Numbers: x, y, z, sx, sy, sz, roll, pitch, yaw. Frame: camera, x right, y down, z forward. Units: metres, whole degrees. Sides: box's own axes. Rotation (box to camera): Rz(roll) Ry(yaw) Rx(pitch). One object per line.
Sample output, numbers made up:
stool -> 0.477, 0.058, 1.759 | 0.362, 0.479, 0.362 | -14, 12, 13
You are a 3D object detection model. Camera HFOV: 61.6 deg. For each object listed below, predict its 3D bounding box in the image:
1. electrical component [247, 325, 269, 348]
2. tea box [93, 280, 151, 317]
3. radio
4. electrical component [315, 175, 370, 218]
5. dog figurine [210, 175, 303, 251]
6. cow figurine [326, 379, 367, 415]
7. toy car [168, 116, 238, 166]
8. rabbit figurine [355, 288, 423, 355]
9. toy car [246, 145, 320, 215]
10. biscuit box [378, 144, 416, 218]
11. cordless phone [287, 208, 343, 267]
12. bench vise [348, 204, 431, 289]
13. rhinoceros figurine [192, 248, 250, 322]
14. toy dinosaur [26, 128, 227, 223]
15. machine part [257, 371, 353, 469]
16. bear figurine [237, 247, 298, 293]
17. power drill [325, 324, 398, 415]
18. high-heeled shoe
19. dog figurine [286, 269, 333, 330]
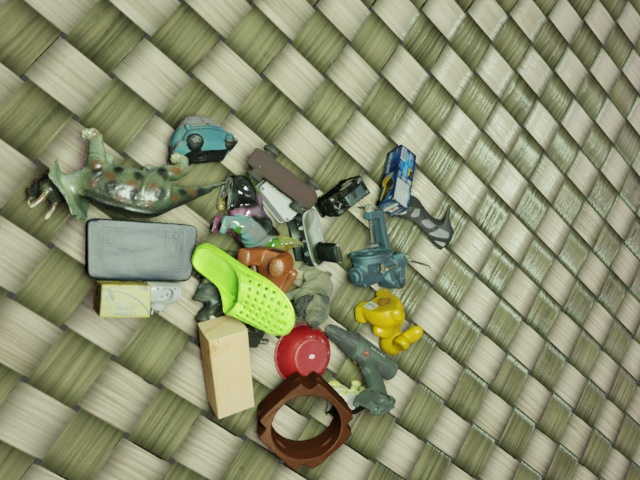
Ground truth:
electrical component -> -0.162, 0.233, 1.302 | 0.094, 0.021, 0.063 | 12, 126, -27
tea box -> -0.414, 0.120, 1.117 | 0.098, 0.170, 0.068 | 3, 88, -25
radio -> -0.394, 0.023, 1.184 | 0.229, 0.073, 0.131 | 3, 89, -25
electrical component -> 0.058, -0.110, 1.374 | 0.115, 0.134, 0.058 | -39, 105, -19
dog figurine -> -0.143, -0.041, 1.293 | 0.219, 0.108, 0.191 | 20, 78, -29
cow figurine -> 0.096, 0.424, 1.421 | 0.167, 0.068, 0.098 | 7, 92, -23
toy car -> -0.276, -0.234, 1.231 | 0.161, 0.109, 0.103 | -14, 78, -34
rabbit figurine -> 0.196, 0.236, 1.443 | 0.122, 0.163, 0.173 | -31, 121, -36
toy car -> -0.088, -0.143, 1.281 | 0.202, 0.053, 0.089 | 35, 85, -26
biscuit box -> 0.209, -0.162, 1.450 | 0.059, 0.063, 0.203 | 32, 52, -24
cordless phone -> -0.002, -0.005, 1.314 | 0.089, 0.184, 0.146 | -14, 96, -22
bench vise -> 0.162, 0.020, 1.434 | 0.223, 0.129, 0.240 | -13, 99, -29
rhinoceros figurine -> -0.236, 0.109, 1.265 | 0.112, 0.073, 0.190 | 43, 70, -30
toy dinosaur -> -0.396, -0.105, 1.122 | 0.405, 0.131, 0.192 | 10, 61, -17
machine part -> -0.038, 0.438, 1.314 | 0.201, 0.087, 0.201 | -42, 105, 3
bear figurine -> -0.127, 0.117, 1.225 | 0.132, 0.120, 0.195 | -10, 117, -69
power drill -> 0.109, 0.332, 1.373 | 0.232, 0.207, 0.086 | 32, 110, -24
high-heeled shoe -> 0.266, -0.046, 1.529 | 0.249, 0.086, 0.145 | 5, 119, -8
dog figurine -> -0.002, 0.135, 1.309 | 0.121, 0.191, 0.172 | 44, 70, -20
